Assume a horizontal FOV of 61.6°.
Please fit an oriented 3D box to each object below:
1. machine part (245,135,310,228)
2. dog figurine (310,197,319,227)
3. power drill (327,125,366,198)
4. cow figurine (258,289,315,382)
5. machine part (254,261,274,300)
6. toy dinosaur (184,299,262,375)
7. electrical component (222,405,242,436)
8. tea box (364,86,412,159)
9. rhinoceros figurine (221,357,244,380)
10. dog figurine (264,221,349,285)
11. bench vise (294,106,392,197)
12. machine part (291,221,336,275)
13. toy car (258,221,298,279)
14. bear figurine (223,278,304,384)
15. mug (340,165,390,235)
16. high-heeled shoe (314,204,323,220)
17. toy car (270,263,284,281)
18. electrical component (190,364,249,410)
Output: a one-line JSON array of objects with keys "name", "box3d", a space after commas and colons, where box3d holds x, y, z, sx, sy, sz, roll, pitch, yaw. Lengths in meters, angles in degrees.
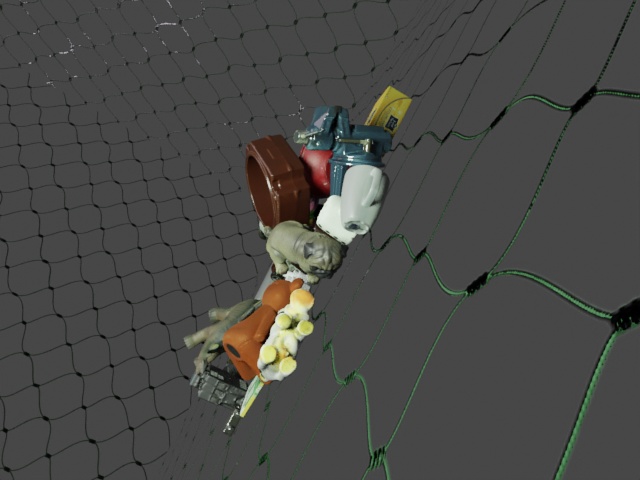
[{"name": "machine part", "box3d": [-0.100, -0.117, 1.215, 0.201, 0.087, 0.201, 92, 153, -46]}, {"name": "dog figurine", "box3d": [-0.046, -0.089, 1.370, 0.191, 0.108, 0.219, 159, 107, -81]}, {"name": "power drill", "box3d": [0.083, -0.189, 1.404, 0.207, 0.086, 0.232, -56, 6, -38]}, {"name": "cow figurine", "box3d": [-0.058, 0.173, 0.969, 0.167, 0.068, 0.098, -64, 1, -35]}, {"name": "machine part", "box3d": [-0.131, 0.129, 1.607, 0.243, 0.079, 0.079, -66, 8, -28]}, {"name": "toy dinosaur", "box3d": [-0.179, 0.195, 1.310, 0.199, 0.105, 0.471, -22, 11, 19]}, {"name": "electrical component", "box3d": [-0.191, 0.396, 1.184, 0.063, 0.021, 0.094, -62, 6, -15]}, {"name": "tea box", "box3d": [0.142, -0.264, 1.274, 0.169, 0.068, 0.098, -62, 6, -17]}, {"name": "rhinoceros figurine", "box3d": [-0.236, 0.359, 1.444, 0.190, 0.073, 0.112, -58, 9, 20]}, {"name": "dog figurine", "box3d": [-0.037, 0.010, 1.063, 0.190, 0.172, 0.121, 117, 170, -80]}, {"name": "bench vise", "box3d": [0.047, -0.152, 1.113, 0.129, 0.223, 0.240, 18, 108, 49]}, {"name": "machine part", "box3d": [-0.003, -0.004, 1.258, 0.179, 0.056, 0.179, -55, 4, 5]}, {"name": "toy car", "box3d": [-0.095, 0.032, 1.349, 0.056, 0.201, 0.074, -32, 30, -10]}, {"name": "bear figurine", "box3d": [-0.096, 0.170, 1.068, 0.120, 0.131, 0.196, -13, 23, 51]}, {"name": "mug", "box3d": [0.079, -0.069, 0.930, 0.109, 0.081, 0.107, -40, 32, 60]}, {"name": "high-heeled shoe", "box3d": [-0.039, -0.009, 1.510, 0.248, 0.086, 0.145, 127, 167, -70]}, {"name": "toy car", "box3d": [-0.072, 0.050, 1.475, 0.202, 0.053, 0.089, -32, 23, 47]}, {"name": "electrical component", "box3d": [-0.237, 0.343, 1.262, 0.058, 0.134, 0.115, -64, 7, -6]}]
